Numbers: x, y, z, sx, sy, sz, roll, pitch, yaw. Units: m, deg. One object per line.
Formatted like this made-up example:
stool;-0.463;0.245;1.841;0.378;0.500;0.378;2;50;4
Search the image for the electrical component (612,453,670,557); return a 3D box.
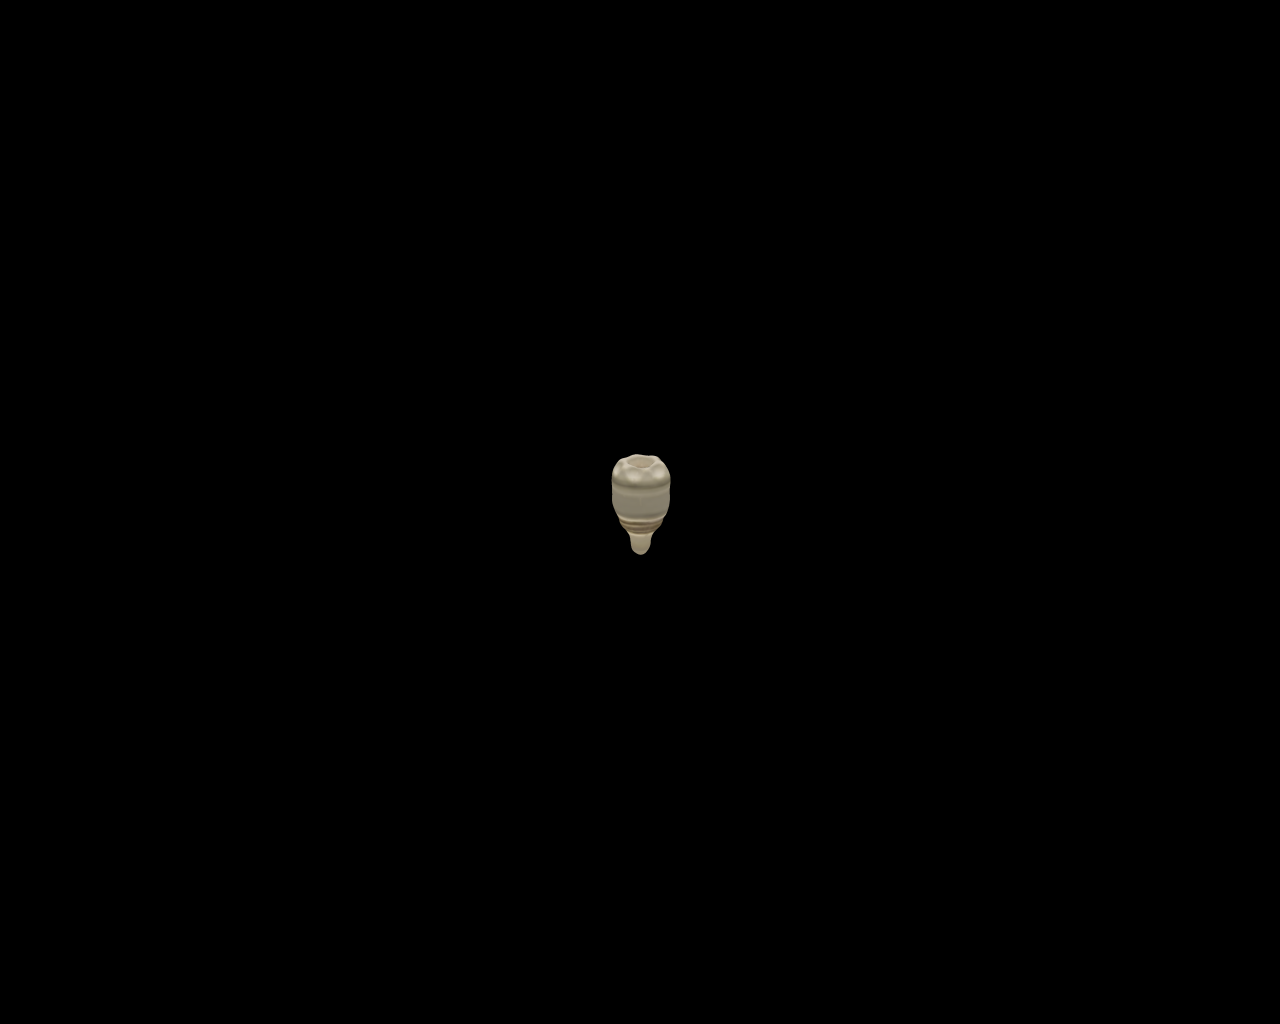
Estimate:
electrical component;0.001;-0.003;0.650;0.035;0.061;0.035;0;21;0
